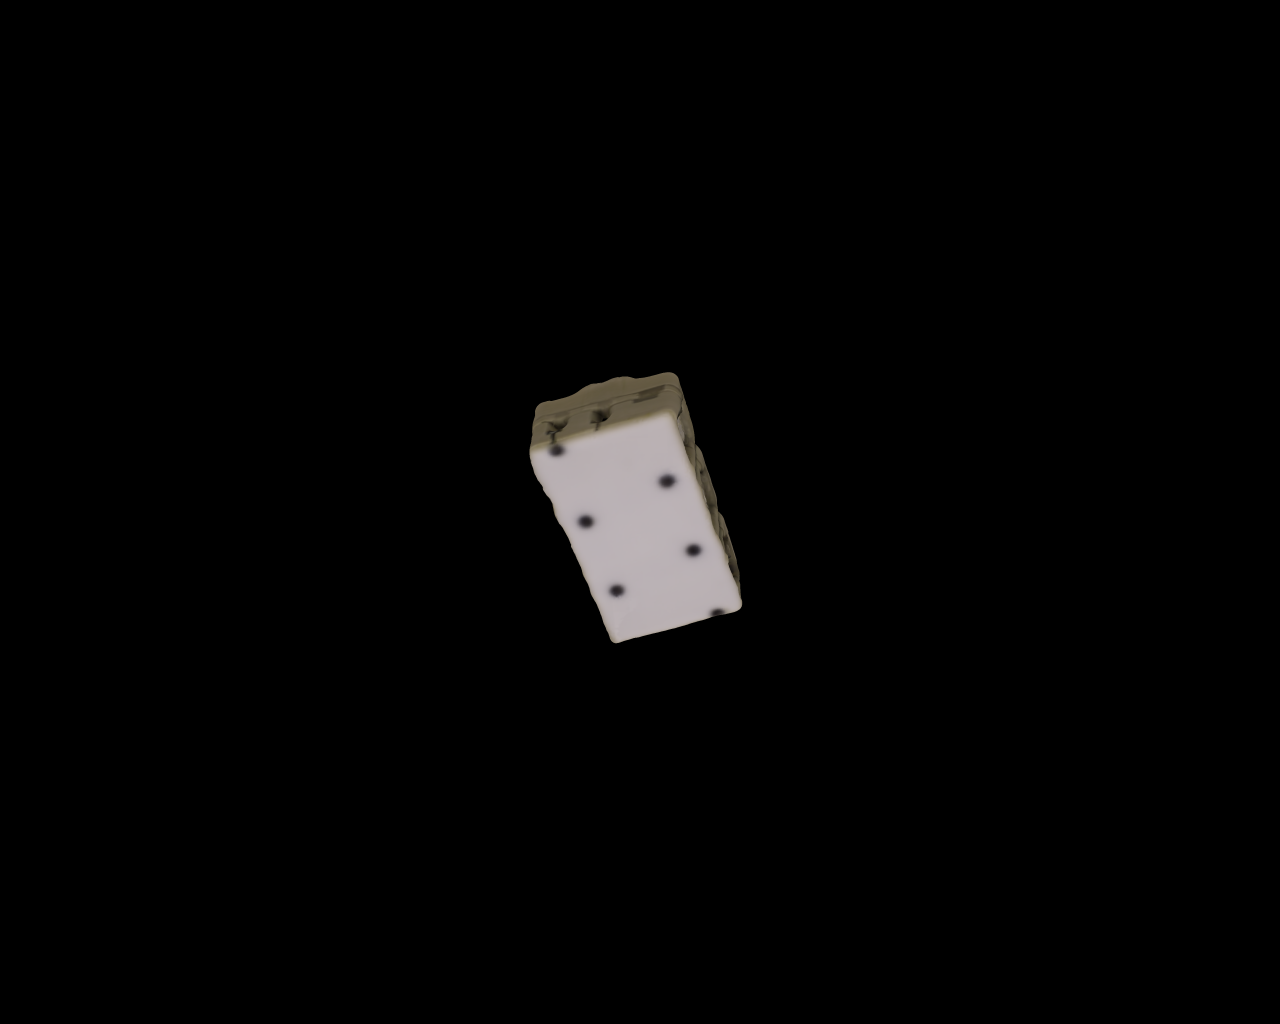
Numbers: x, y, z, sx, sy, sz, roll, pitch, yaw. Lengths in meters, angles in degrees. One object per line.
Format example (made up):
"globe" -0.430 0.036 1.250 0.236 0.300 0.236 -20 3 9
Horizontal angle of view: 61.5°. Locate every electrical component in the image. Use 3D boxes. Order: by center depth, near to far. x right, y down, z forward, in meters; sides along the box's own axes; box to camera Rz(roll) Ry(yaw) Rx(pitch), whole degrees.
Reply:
"electrical component" 0.001 -0.003 0.650 0.089 0.150 0.062 -15 32 9
